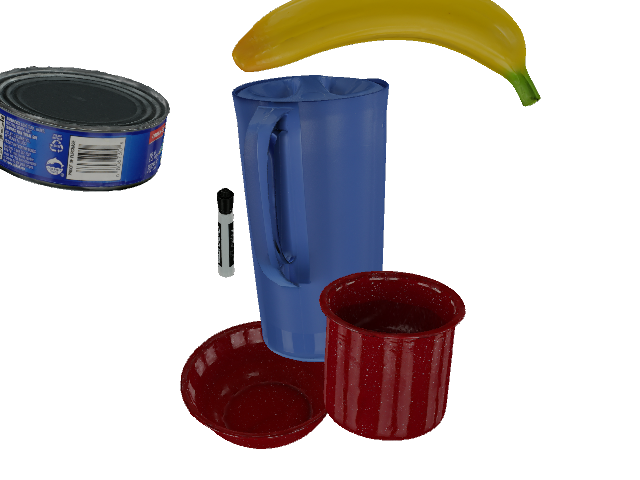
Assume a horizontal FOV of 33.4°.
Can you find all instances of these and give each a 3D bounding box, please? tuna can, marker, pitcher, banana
[{"bbox_3d":[-0.118,-0.055,0.516,0.086,0.034,0.086,10,24,-5],"label":"tuna can"},{"bbox_3d":[-0.106,-0.009,1.195,0.020,0.121,0.020,2,41,-2],"label":"marker"},{"bbox_3d":[-0.009,-0.018,0.930,0.149,0.243,0.145,-9,18,-20],"label":"pitcher"},{"bbox_3d":[0.045,-0.129,0.655,0.197,0.069,0.037,5,-18,-11],"label":"banana"}]

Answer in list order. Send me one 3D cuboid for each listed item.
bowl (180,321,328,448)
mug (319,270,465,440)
[{"bbox_3d":[-0.053,0.151,1.045,0.162,0.055,0.162,-3,37,2],"label":"bowl"},{"bbox_3d":[0.048,0.071,0.703,0.093,0.081,0.117,10,25,17],"label":"mug"}]
